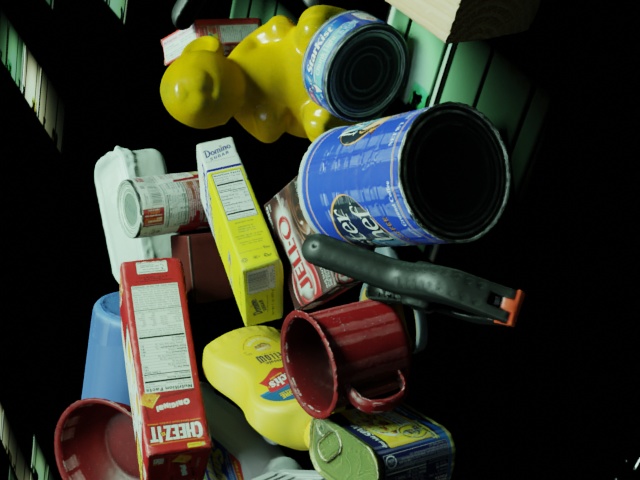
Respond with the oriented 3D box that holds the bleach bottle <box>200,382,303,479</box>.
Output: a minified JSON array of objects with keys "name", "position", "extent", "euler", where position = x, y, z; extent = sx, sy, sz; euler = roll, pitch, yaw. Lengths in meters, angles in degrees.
[{"name":"bleach bottle","position":[-0.087,0.236,1.170],"extent":[0.251,0.067,0.102],"euler":[15,111,54]}]

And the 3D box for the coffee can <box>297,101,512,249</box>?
[{"name":"coffee can","position":[0.061,-0.045,0.817],"extent":[0.141,0.102,0.103],"euler":[-4,94,58]}]

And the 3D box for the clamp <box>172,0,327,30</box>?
[{"name":"clamp","position":[-0.057,-0.296,0.984],"extent":[0.165,0.036,0.210],"euler":[8,92,29]}]

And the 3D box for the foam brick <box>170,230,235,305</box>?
[{"name":"foam brick","position":[-0.133,0.030,1.202],"extent":[0.053,0.051,0.078],"euler":[6,102,59]}]

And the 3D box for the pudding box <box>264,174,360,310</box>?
[{"name":"pudding box","position":[-0.007,0.001,1.000],"extent":[0.090,0.039,0.113],"euler":[-36,66,57]}]

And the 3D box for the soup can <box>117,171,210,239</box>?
[{"name":"soup can","position":[-0.167,-0.040,1.192],"extent":[0.069,0.102,0.068],"euler":[22,116,55]}]

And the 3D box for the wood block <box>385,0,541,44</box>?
[{"name":"wood block","position":[0.062,-0.230,0.752],"extent":[0.206,0.090,0.091],"euler":[43,133,33]}]

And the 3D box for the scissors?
[{"name":"scissors","position":[0.048,0.006,0.936],"extent":[0.096,0.016,0.202],"euler":[-36,66,56]}]

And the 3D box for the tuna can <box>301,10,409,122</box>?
[{"name":"tuna can","position":[0.030,-0.140,0.863],"extent":[0.034,0.085,0.086],"euler":[40,130,45]}]

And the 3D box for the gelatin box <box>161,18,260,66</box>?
[{"name":"gelatin box","position":[-0.111,-0.201,1.088],"extent":[0.089,0.073,0.030],"euler":[-10,89,59]}]

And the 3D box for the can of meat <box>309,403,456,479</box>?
[{"name":"can of meat","position":[0.053,0.178,0.905],"extent":[0.102,0.083,0.057],"euler":[25,119,54]}]

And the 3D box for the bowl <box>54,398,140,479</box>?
[{"name":"bowl","position":[-0.234,0.253,1.257],"extent":[0.162,0.055,0.162],"euler":[8,107,27]}]

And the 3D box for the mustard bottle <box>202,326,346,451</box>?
[{"name":"mustard bottle","position":[-0.031,0.150,1.022],"extent":[0.192,0.096,0.058],"euler":[37,127,49]}]

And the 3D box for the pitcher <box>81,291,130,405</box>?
[{"name":"pitcher","position":[-0.232,0.196,1.341],"extent":[0.145,0.149,0.243],"euler":[-57,-24,-68]}]

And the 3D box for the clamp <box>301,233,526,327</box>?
[{"name":"clamp","position":[0.080,0.038,0.829],"extent":[0.172,0.120,0.039],"euler":[17,86,27]}]

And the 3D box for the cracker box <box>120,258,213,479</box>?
[{"name":"cracker box","position":[-0.165,0.149,1.128],"extent":[0.164,0.072,0.214],"euler":[108,153,-59]}]

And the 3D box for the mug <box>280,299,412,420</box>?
[{"name":"mug","position":[0.030,0.102,0.895],"extent":[0.117,0.081,0.093],"euler":[44,137,46]}]

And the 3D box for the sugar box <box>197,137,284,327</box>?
[{"name":"sugar box","position":[-0.083,-0.010,1.075],"extent":[0.093,0.048,0.176],"euler":[92,158,-49]}]
